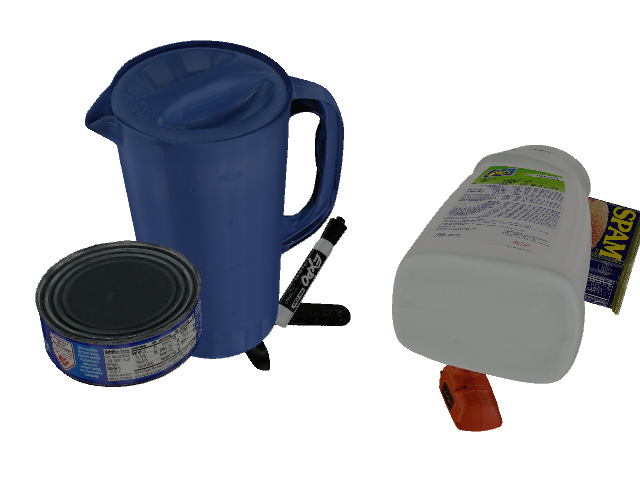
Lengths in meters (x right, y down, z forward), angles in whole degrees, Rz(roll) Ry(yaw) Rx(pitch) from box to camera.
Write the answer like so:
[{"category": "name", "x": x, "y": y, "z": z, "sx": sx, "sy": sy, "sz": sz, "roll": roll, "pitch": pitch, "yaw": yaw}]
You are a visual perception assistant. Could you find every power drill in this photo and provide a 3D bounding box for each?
[{"category": "power drill", "x": 0.169, "y": 0.108, "z": 1.149, "sx": 0.057, "sy": 0.188, "sz": 0.184, "roll": -2, "pitch": 24, "yaw": -4}]

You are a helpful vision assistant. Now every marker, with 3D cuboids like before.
[{"category": "marker", "x": -0.010, "y": 0.028, "z": 1.018, "sx": 0.020, "sy": 0.121, "sz": 0.020, "roll": 29, "pitch": -17, "yaw": 9}]

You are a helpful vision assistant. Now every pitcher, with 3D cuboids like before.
[{"category": "pitcher", "x": -0.077, "y": -0.025, "z": 0.840, "sx": 0.149, "sy": 0.243, "sz": 0.144, "roll": 24, "pitch": 47, "yaw": 24}]

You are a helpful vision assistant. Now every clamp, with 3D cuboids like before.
[{"category": "clamp", "x": -0.092, "y": 0.092, "z": 1.256, "sx": 0.210, "sy": 0.036, "sz": 0.164, "roll": 13, "pitch": 23, "yaw": 27}]

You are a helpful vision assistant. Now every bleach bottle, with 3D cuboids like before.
[{"category": "bleach bottle", "x": 0.125, "y": -0.006, "z": 0.647, "sx": 0.103, "sy": 0.068, "sz": 0.250, "roll": 11, "pitch": 25, "yaw": 18}]

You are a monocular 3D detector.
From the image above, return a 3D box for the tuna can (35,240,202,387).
[{"category": "tuna can", "x": -0.105, "y": 0.038, "z": 0.567, "sx": 0.086, "sy": 0.034, "sz": 0.086, "roll": 0, "pitch": 35, "yaw": 0}]

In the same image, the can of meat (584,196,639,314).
[{"category": "can of meat", "x": 0.231, "y": 0.006, "z": 0.926, "sx": 0.084, "sy": 0.057, "sz": 0.102, "roll": 17, "pitch": 46, "yaw": 16}]
